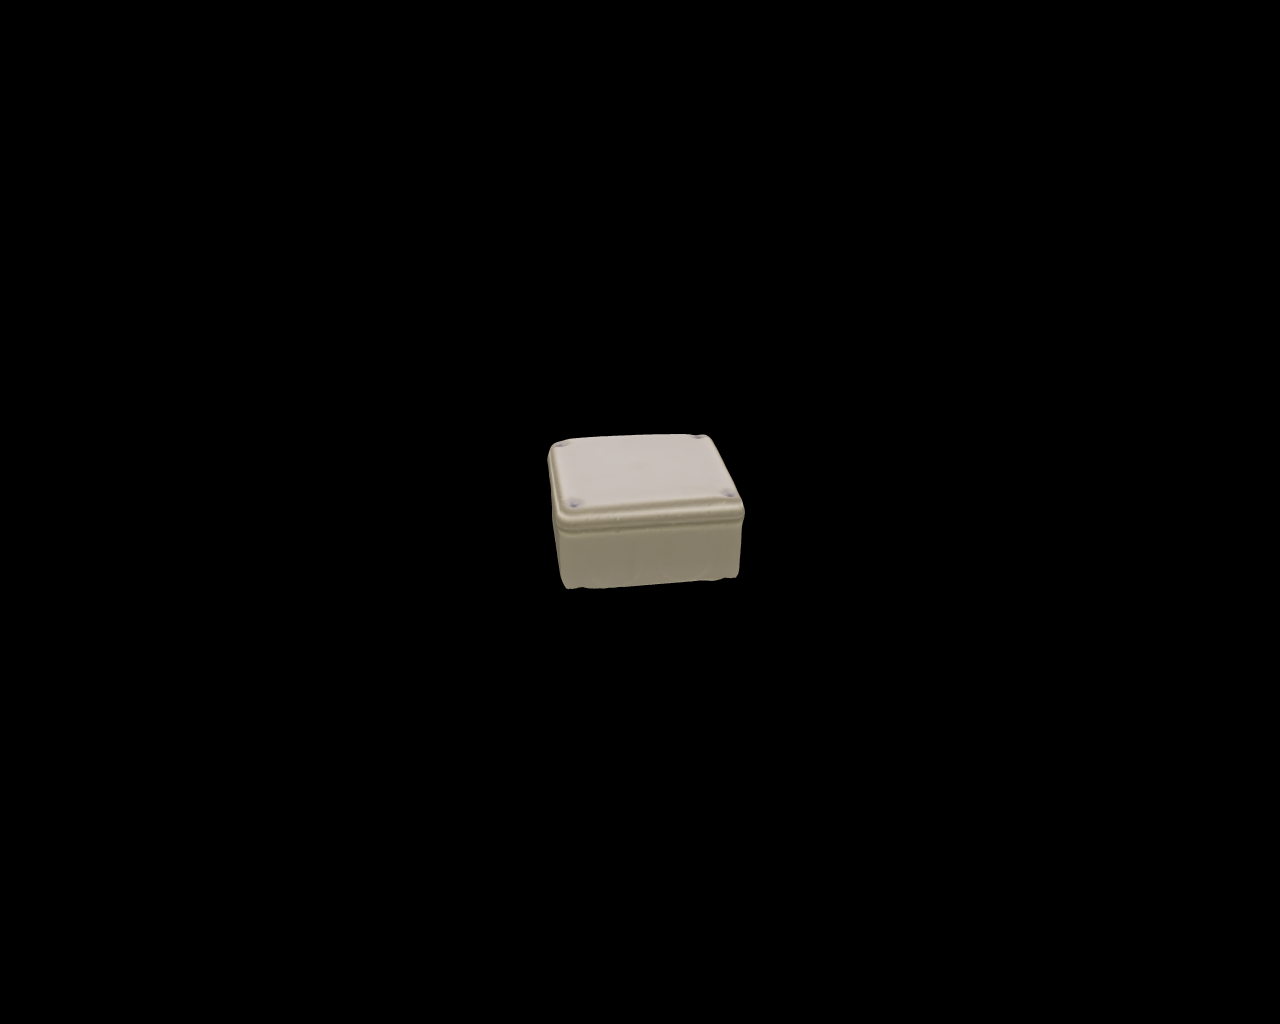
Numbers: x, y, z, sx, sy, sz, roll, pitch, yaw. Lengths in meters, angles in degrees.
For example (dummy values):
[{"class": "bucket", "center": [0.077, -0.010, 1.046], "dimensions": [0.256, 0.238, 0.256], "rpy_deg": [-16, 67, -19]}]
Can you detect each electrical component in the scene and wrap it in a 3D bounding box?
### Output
[{"class": "electrical component", "center": [0.001, -0.003, 0.650], "dimensions": [0.109, 0.056, 0.109], "rpy_deg": [-3, 26, -7]}]
